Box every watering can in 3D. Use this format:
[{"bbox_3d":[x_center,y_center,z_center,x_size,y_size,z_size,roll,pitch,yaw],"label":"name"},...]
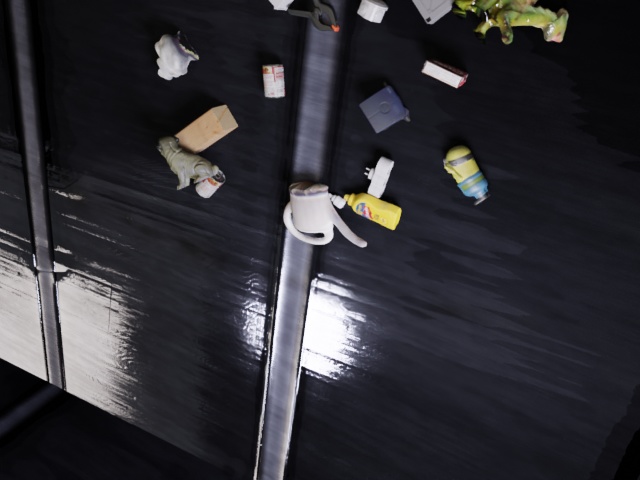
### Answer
[{"bbox_3d":[0.005,-0.087,1.731,0.348,0.105,0.221,8,114,38],"label":"watering can"}]

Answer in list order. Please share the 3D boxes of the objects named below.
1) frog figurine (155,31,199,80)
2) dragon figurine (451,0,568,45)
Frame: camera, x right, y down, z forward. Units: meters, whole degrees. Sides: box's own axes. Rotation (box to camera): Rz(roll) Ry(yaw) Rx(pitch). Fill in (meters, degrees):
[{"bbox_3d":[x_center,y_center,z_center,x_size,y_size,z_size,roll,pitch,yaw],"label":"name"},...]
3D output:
[{"bbox_3d":[-0.518,-0.628,1.784,0.158,0.125,0.136,-34,113,20],"label":"frog figurine"},{"bbox_3d":[0.471,-0.648,1.310,0.242,0.123,0.409,-42,96,4],"label":"dragon figurine"}]
